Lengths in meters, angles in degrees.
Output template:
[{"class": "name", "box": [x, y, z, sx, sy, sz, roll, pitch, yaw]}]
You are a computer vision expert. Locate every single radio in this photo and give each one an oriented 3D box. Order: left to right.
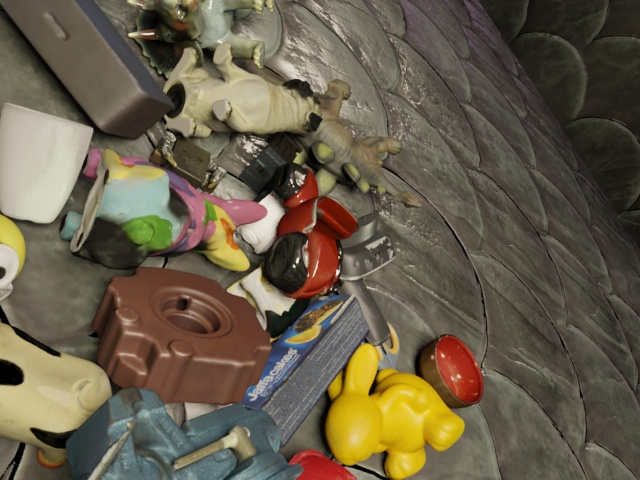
[{"class": "radio", "box": [-0.282, -0.233, 0.645, 0.229, 0.073, 0.131, 53, 4, -3]}]

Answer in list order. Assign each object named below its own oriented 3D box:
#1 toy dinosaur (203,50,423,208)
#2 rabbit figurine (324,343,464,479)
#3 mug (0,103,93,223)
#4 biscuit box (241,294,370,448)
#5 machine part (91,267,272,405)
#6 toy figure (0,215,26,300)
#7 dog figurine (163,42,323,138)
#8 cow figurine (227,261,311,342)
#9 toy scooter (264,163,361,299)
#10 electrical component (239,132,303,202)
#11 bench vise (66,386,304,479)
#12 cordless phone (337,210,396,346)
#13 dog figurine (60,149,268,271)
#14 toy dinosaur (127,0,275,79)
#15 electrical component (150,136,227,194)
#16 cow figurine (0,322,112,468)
[{"class": "toy dinosaur", "box": [-0.016, -0.196, 0.910, 0.471, 0.105, 0.198, 39, 43, 1]}, {"class": "rabbit figurine", "box": [0.072, 0.212, 0.662, 0.173, 0.122, 0.162, 0, 56, -45]}, {"class": "mug", "box": [-0.290, -0.076, 0.542, 0.080, 0.110, 0.107, 13, 95, -45]}, {"class": "biscuit box", "box": [-0.021, 0.144, 0.630, 0.203, 0.059, 0.062, -43, 120, -43]}, {"class": "machine part", "box": [-0.134, 0.089, 0.537, 0.179, 0.056, 0.179, 23, 16, -7]}, {"class": "toy figure", "box": [-0.337, 0.010, 0.434, 0.180, 0.082, 0.089, 3, 60, -42]}, {"class": "dog figurine", "box": [-0.110, -0.185, 0.767, 0.190, 0.173, 0.121, 7, 91, -53]}, {"class": "cow figurine", "box": [-0.037, 0.062, 0.709, 0.167, 0.068, 0.098, -32, 90, -49]}, {"class": "toy scooter", "box": [-0.001, -0.002, 0.676, 0.135, 0.075, 0.184, 27, 50, -40]}, {"class": "electrical component", "box": [-0.079, -0.103, 0.794, 0.047, 0.075, 0.119, 43, 42, -11]}, {"class": "bench vise", "box": [-0.077, 0.217, 0.392, 0.241, 0.129, 0.223, 54, 11, 21]}, {"class": "cordless phone", "box": [0.075, 0.058, 0.819, 0.146, 0.089, 0.184, -23, 82, -52]}, {"class": "dog figurine", "box": [-0.150, -0.019, 0.587, 0.219, 0.192, 0.108, 14, 94, -35]}, {"class": "toy dinosaur", "box": [-0.172, -0.370, 0.838, 0.192, 0.131, 0.405, 3, 40, -3]}, {"class": "electrical component", "box": [-0.172, -0.101, 0.718, 0.102, 0.045, 0.078, 35, 42, -22]}, {"class": "cow figurine", "box": [-0.253, 0.098, 0.412, 0.194, 0.127, 0.085, 36, 37, -24]}]
